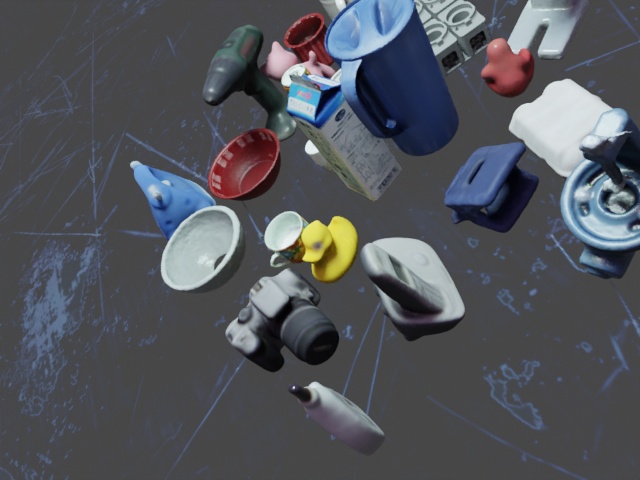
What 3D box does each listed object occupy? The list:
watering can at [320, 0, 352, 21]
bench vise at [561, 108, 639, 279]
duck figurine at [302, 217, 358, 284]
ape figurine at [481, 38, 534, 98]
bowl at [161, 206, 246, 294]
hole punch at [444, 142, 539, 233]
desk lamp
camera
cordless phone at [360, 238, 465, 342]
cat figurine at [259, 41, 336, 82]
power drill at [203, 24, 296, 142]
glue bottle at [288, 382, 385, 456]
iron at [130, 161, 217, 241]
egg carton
[{"bbox_3d":[0.035,-0.511,1.137,0.101,0.195,0.172,-37,46,7],"label":"watering can"},{"bbox_3d":[0.328,-0.087,0.620,0.121,0.220,0.207,6,63,37],"label":"bench vise"},{"bbox_3d":[0.008,0.003,0.868,0.077,0.086,0.105,8,64,38],"label":"duck figurine"},{"bbox_3d":[0.281,-0.268,0.870,0.077,0.092,0.076,-9,55,29],"label":"ape figurine"},{"bbox_3d":[-0.188,0.028,0.992,0.167,0.075,0.167,-18,51,23],"label":"bowl"},{"bbox_3d":[0.223,-0.077,0.774,0.100,0.091,0.109,23,74,42],"label":"hole punch"},{"bbox_3d":[0.336,-0.418,0.853,0.117,0.214,0.203,14,68,40],"label":"desk lamp"},{"bbox_3d":[-0.050,0.124,0.811,0.143,0.101,0.136,-49,46,-4],"label":"camera"},{"bbox_3d":[0.097,0.034,0.716,0.094,0.186,0.147,-33,47,11],"label":"cordless phone"},{"bbox_3d":[-0.051,-0.340,1.128,0.127,0.118,0.067,-1,59,34],"label":"cat figurine"},{"bbox_3d":[-0.125,-0.282,1.074,0.075,0.209,0.229,-13,53,27],"label":"power drill"},{"bbox_3d":[0.011,0.198,0.666,0.037,0.174,0.077,-48,46,-4],"label":"glue bottle"},{"bbox_3d":[-0.310,-0.095,1.115,0.119,0.142,0.257,-47,46,-3],"label":"iron"},{"bbox_3d":[0.331,-0.146,0.765,0.107,0.070,0.150,-37,46,7],"label":"egg carton"}]
